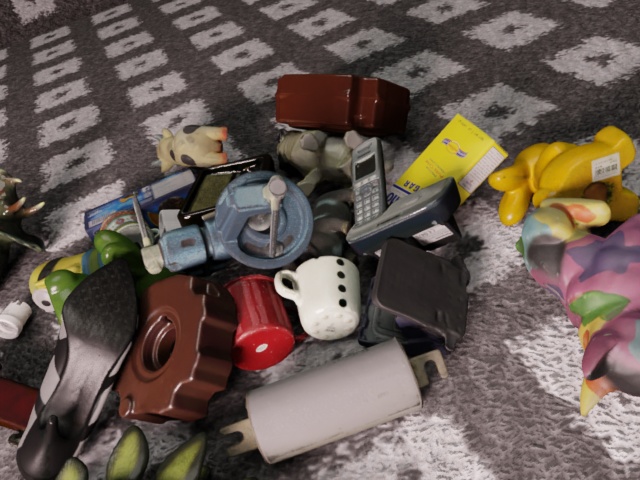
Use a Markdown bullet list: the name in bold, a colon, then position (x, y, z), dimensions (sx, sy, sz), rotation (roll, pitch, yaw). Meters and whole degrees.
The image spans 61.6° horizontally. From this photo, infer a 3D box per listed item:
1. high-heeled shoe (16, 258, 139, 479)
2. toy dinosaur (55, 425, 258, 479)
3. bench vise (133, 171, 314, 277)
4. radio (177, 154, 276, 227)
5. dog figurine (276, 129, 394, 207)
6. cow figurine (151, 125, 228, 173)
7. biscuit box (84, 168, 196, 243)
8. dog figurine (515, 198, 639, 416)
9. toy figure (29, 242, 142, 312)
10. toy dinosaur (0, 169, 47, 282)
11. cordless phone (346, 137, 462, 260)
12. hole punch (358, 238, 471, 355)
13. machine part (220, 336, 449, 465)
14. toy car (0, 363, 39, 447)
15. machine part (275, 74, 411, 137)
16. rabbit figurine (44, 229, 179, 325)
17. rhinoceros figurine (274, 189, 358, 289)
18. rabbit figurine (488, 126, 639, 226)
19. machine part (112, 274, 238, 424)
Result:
- **high-heeled shoe**: position (-0.275, 0.150, 0.629), dimensions (0.086, 0.145, 0.249), rotation (21, 46, -11)
- **toy dinosaur**: position (-0.150, 0.271, 0.474), dimensions (0.472, 0.104, 0.199), rotation (2, 40, 16)
- **bench vise**: position (-0.098, -0.021, 0.623), dimensions (0.224, 0.240, 0.129), rotation (-4, 79, -18)
- **radio**: position (-0.130, -0.062, 0.835), dimensions (0.131, 0.073, 0.230), rotation (-14, 25, 3)
- **dog figurine**: position (0.018, -0.142, 0.909), dimensions (0.172, 0.121, 0.191), rotation (13, 18, -15)
- **cow figurine**: position (-0.244, -0.166, 0.998), dimensions (0.127, 0.085, 0.195), rotation (4, 2, -19)
- **biscuit box**: position (-0.300, -0.050, 0.930), dimensions (0.203, 0.062, 0.059), rotation (-25, 41, -9)
- **dog figurine**: position (0.279, 0.065, 0.558), dimensions (0.192, 0.108, 0.219), rotation (15, 52, 32)
- **toy figure**: position (-0.347, 0.053, 0.815), dimensions (0.180, 0.082, 0.089), rotation (-22, 28, 1)
- **toy dinosaur**: position (-0.588, 0.069, 0.862), dimensions (0.192, 0.131, 0.405), rotation (-2, 48, 18)
- **cordless phone**: position (0.104, -0.072, 0.703), dimensions (0.147, 0.088, 0.184), rotation (-26, 53, 33)
- **hole punch**: position (0.109, 0.076, 0.634), dimensions (0.116, 0.092, 0.142), rotation (21, 43, -1)
- **machine part**: position (0.015, 0.164, 0.555), dimensions (0.243, 0.079, 0.079), rotation (-20, 39, -2)
- **toy car**: position (-0.395, 0.204, 0.676), dimensions (0.202, 0.053, 0.089), rotation (7, 55, 21)
- **machine part**: position (0.039, -0.229, 0.931), dimensions (0.202, 0.087, 0.201), rotation (9, 9, 30)
- **rabbit figurine**: position (-0.277, 0.065, 0.740), dimensions (0.170, 0.158, 0.121), rotation (-21, 27, -28)
- **rhinoceros figurine**: position (-0.002, -0.002, 0.759), dimensions (0.112, 0.073, 0.190), rotation (7, 45, 24)
- **rabbit figurine**: position (0.314, -0.078, 0.728), dimensions (0.162, 0.121, 0.173), rotation (-25, 25, 5)
- **machine part**: position (-0.172, 0.124, 0.622), dimensions (0.179, 0.056, 0.179), rotation (-20, 56, 32)
